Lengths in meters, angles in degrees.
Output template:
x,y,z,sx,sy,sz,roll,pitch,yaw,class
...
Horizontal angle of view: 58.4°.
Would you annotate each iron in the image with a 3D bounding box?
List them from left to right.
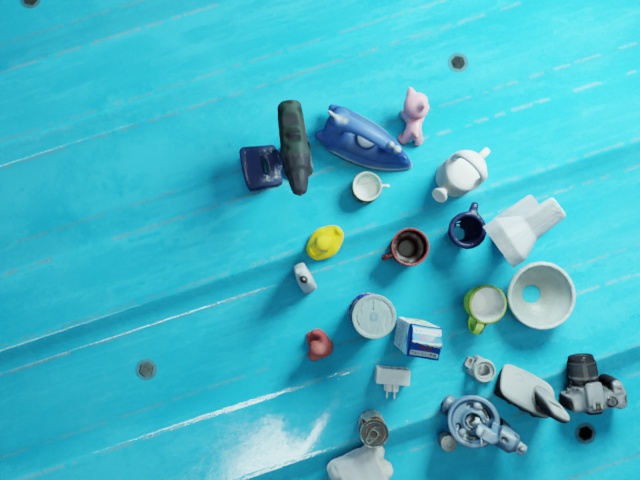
x,y,z,sx,sy,sz,roll,pitch,yaw,class
0.121,-0.247,1.402,0.258,0.141,0.119,25,87,1,iron

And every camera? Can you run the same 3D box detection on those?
x,y,z,sx,sy,sz,roll,pitch,yaw,class
0.667,0.349,1.402,0.143,0.101,0.137,-7,87,-1,camera

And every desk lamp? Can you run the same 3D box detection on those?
x,y,z,sx,sy,sz,roll,pitch,yaw,class
0.478,-0.030,1.361,0.203,0.213,0.118,-36,88,-2,desk lamp

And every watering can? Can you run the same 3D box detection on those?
x,y,z,sx,sy,sz,roll,pitch,yaw,class
0.343,-0.158,1.375,0.101,0.194,0.173,25,87,1,watering can

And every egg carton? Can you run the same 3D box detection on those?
x,y,z,sx,sy,sz,roll,pitch,yaw,class
0.098,0.563,1.399,0.150,0.069,0.107,-26,88,-2,egg carton

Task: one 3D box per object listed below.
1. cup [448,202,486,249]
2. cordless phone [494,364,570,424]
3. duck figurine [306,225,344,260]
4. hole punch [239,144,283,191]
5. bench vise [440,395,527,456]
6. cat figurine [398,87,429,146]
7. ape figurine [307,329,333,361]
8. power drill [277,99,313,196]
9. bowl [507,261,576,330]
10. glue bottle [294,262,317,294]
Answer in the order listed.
x,y,z,sx,sy,sz,roll,pitch,yaw,class
0.359,-0.035,1.419,0.091,0.095,0.118,16,87,0,cup
0.504,0.370,1.356,0.147,0.185,0.094,24,87,1,cordless phone
0.013,0.005,1.416,0.104,0.086,0.077,-39,88,-2,duck figurine
-0.144,-0.184,1.421,0.101,0.091,0.109,-12,87,-1,hole punch
0.397,0.436,1.334,0.207,0.219,0.121,12,87,0,bench vise
0.236,-0.307,1.418,0.067,0.117,0.128,3,87,0,cat figurine
-0.005,0.262,1.401,0.076,0.092,0.078,27,87,1,ape figurine
-0.057,-0.207,1.364,0.075,0.208,0.230,-9,87,-1,power drill
0.539,0.137,1.423,0.167,0.074,0.167,0,87,-1,bowl
-0.038,0.092,1.368,0.037,0.173,0.078,-27,88,-2,glue bottle
